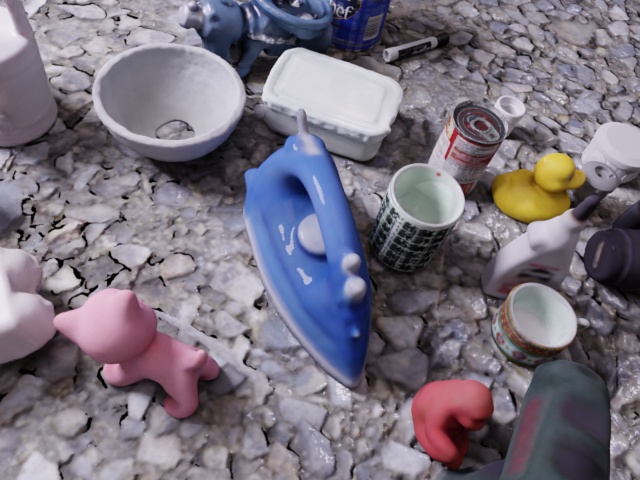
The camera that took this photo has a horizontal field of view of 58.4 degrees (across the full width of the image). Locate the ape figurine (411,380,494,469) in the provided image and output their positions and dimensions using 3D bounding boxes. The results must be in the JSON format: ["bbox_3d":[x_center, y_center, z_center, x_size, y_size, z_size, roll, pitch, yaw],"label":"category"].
[{"bbox_3d":[0.125,0.155,0.515,0.078,0.092,0.076,-24,64,-24],"label":"ape figurine"}]

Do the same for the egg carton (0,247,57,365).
[{"bbox_3d":[-0.313,0.069,0.495,0.150,0.069,0.107,-19,63,-22],"label":"egg carton"}]

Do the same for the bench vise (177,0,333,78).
[{"bbox_3d":[-0.062,-0.301,0.701,0.208,0.220,0.121,-35,69,-29],"label":"bench vise"}]

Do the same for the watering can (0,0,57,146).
[{"bbox_3d":[-0.349,-0.204,0.593,0.101,0.194,0.172,-28,66,-26],"label":"watering can"}]

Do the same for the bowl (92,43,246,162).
[{"bbox_3d":[-0.171,-0.147,0.665,0.167,0.075,0.167,6,56,-8],"label":"bowl"}]

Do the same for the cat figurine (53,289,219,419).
[{"bbox_3d":[-0.151,0.087,0.487,0.127,0.118,0.067,22,55,4],"label":"cat figurine"}]

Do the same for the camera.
[{"bbox_3d":[0.384,0.005,0.662,0.137,0.101,0.143,5,56,-8],"label":"camera"}]

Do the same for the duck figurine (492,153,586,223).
[{"bbox_3d":[0.270,-0.071,0.698,0.104,0.086,0.077,7,56,-7],"label":"duck figurine"}]

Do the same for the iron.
[{"bbox_3d":[0.005,0.002,0.562,0.119,0.141,0.258,-11,60,-18],"label":"iron"}]

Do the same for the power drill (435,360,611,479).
[{"bbox_3d":[0.134,0.204,0.413,0.075,0.208,0.230,29,56,9],"label":"power drill"}]

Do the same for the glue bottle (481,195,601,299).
[{"bbox_3d":[0.232,0.009,0.584,0.078,0.173,0.037,6,56,-7],"label":"glue bottle"}]
